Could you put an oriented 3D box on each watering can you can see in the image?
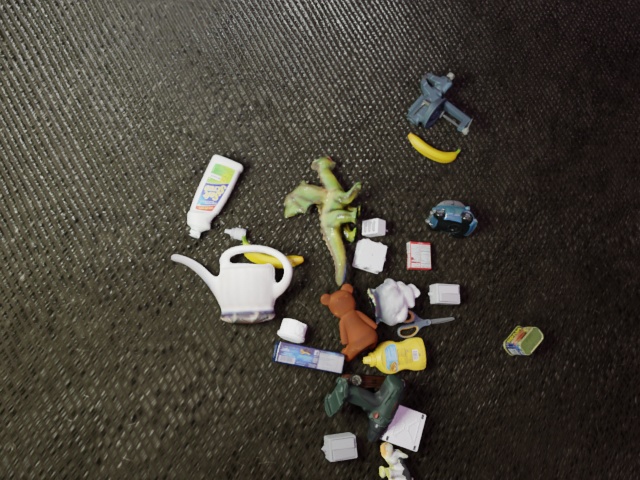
[{"bbox_3d":[-0.250,0.128,1.472,0.348,0.103,0.226,-2,81,0],"label":"watering can"}]

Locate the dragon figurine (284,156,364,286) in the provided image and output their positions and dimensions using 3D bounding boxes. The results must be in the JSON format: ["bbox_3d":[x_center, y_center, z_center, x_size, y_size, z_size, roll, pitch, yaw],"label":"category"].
[{"bbox_3d":[0.005,-0.081,1.602,0.243,0.120,0.416,12,71,6],"label":"dragon figurine"}]

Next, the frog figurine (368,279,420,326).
[{"bbox_3d":[0.236,0.184,1.573,0.160,0.120,0.140,-13,62,-5],"label":"frog figurine"}]
